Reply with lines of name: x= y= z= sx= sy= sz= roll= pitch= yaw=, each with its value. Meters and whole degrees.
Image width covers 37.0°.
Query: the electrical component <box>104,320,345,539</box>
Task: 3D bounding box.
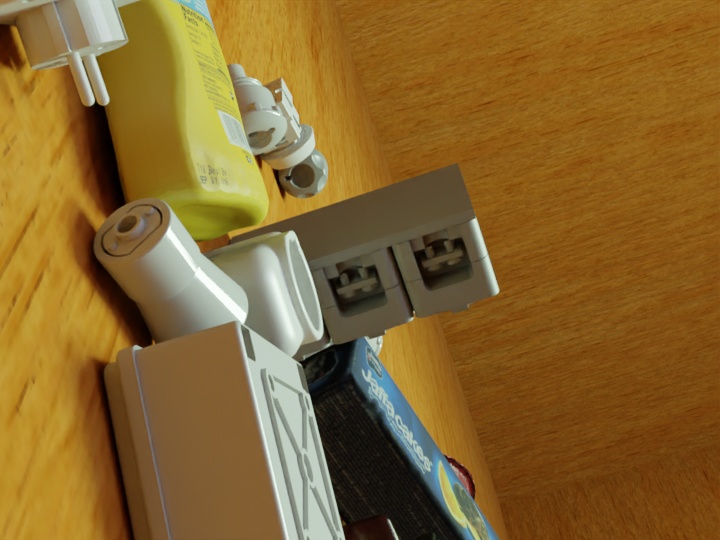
electrical component: x=-0.047 y=0.085 z=0.424 sx=0.108 sy=0.056 sz=0.108 roll=54 pitch=20 yaw=-73

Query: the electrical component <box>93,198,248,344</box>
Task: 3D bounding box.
electrical component: x=-0.079 y=0.002 z=0.440 sx=0.065 sy=0.044 sz=0.044 roll=60 pitch=13 yaw=-45

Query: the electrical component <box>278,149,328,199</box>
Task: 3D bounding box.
electrical component: x=-0.049 y=-0.088 z=0.948 sx=0.062 sy=0.043 sz=0.043 roll=-89 pitch=161 yaw=-75

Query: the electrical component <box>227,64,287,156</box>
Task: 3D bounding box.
electrical component: x=-0.080 y=-0.112 z=0.735 sx=0.048 sy=0.048 sz=0.062 roll=61 pitch=7 yaw=-64

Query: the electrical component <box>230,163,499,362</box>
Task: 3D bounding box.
electrical component: x=0.000 y=0.000 z=0.639 sx=0.089 sy=0.150 sz=0.061 roll=-92 pitch=163 yaw=-68

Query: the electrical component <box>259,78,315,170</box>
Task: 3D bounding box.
electrical component: x=-0.066 y=-0.115 z=0.859 sx=0.066 sy=0.048 sz=0.055 roll=-98 pitch=162 yaw=-55

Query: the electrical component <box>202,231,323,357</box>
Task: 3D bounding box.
electrical component: x=-0.055 y=0.016 z=0.531 sx=0.095 sy=0.059 sz=0.053 roll=-71 pitch=143 yaw=-80

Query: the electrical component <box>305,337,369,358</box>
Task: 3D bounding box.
electrical component: x=-0.025 y=0.065 z=0.767 sx=0.099 sy=0.064 sz=0.099 roll=160 pitch=-90 yaw=-83

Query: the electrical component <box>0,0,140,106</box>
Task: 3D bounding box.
electrical component: x=-0.110 y=-0.097 z=0.398 sx=0.083 sy=0.047 sz=0.075 roll=-70 pitch=143 yaw=-80

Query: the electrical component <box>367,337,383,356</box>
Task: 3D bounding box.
electrical component: x=-0.011 y=0.055 z=0.905 sx=0.062 sy=0.048 sz=0.048 roll=44 pitch=29 yaw=-64

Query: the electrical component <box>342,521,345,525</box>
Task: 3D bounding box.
electrical component: x=0.004 y=0.177 z=0.746 sx=0.061 sy=0.035 sz=0.035 roll=-98 pitch=170 yaw=-70
